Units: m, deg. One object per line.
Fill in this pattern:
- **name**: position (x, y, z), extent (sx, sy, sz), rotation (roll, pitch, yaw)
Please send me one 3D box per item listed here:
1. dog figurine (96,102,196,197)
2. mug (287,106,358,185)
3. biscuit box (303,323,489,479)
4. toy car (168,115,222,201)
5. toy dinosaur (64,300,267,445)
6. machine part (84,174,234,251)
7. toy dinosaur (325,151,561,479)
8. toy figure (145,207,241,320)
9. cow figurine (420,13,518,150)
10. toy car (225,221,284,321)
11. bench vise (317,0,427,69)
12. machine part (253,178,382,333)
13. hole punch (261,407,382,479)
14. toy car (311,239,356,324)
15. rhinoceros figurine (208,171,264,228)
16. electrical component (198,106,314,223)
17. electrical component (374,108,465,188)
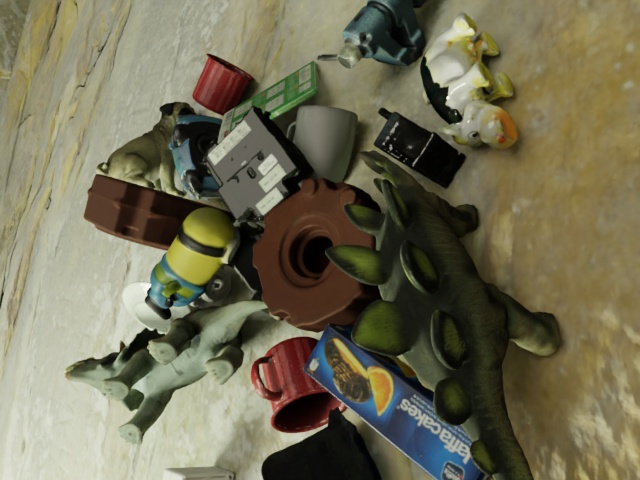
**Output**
- **dog figurine**: position (-0.329, -0.187, 1.033), extent (0.121, 0.172, 0.190), rotation (6, 87, 35)
- **mug**: position (-0.006, -0.124, 0.740), extent (0.110, 0.080, 0.107), rotation (7, 91, 33)
- **biscuit box**: position (0.080, 0.160, 0.532), extent (0.203, 0.059, 0.062), rotation (32, 97, 32)
- **toy car**: position (-0.205, -0.132, 0.942), extent (0.103, 0.109, 0.161), rotation (-42, 58, 56)
- **toy dinosaur**: position (-0.199, 0.164, 0.799), extent (0.405, 0.131, 0.192), rotation (-29, 16, 17)
- **machine part**: position (-0.262, -0.037, 0.878), extent (0.201, 0.201, 0.087), rotation (18, 90, 47)
- **toy dinosaur**: position (0.109, 0.066, 0.470), extent (0.105, 0.198, 0.472), rotation (-46, 46, 28)
- **toy figure**: position (-0.188, 0.033, 0.772), extent (0.180, 0.089, 0.082), rotation (-44, 54, 16)
- **cow figurine**: position (0.158, -0.159, 0.598), extent (0.098, 0.068, 0.167), rotation (-32, 51, 40)
- **toy car**: position (-0.084, 0.037, 0.780), extent (0.073, 0.056, 0.202), rotation (-54, 46, 9)
- **bench vise**: position (0.062, -0.336, 0.651), extent (0.223, 0.240, 0.129), rotation (-45, 42, 3)
- **machine part**: position (0.000, 0.017, 0.621), extent (0.179, 0.056, 0.179), rotation (-9, 73, 33)
- **hole punch**: position (0.013, 0.275, 0.584), extent (0.116, 0.092, 0.142), rotation (-26, 50, 1)
- **toy car**: position (0.026, 0.058, 0.658), extent (0.089, 0.053, 0.202), rotation (-36, 59, 25)
- **rhinoceros figurine**: position (-0.113, -0.086, 0.819), extent (0.073, 0.112, 0.190), rotation (-33, 34, -2)
- **electrical component**: position (-0.078, -0.086, 0.703), extent (0.115, 0.058, 0.134), rotation (-38, 79, 21)
- **electrical component**: position (0.103, -0.114, 0.632), extent (0.119, 0.074, 0.047), rotation (40, 103, 41)
